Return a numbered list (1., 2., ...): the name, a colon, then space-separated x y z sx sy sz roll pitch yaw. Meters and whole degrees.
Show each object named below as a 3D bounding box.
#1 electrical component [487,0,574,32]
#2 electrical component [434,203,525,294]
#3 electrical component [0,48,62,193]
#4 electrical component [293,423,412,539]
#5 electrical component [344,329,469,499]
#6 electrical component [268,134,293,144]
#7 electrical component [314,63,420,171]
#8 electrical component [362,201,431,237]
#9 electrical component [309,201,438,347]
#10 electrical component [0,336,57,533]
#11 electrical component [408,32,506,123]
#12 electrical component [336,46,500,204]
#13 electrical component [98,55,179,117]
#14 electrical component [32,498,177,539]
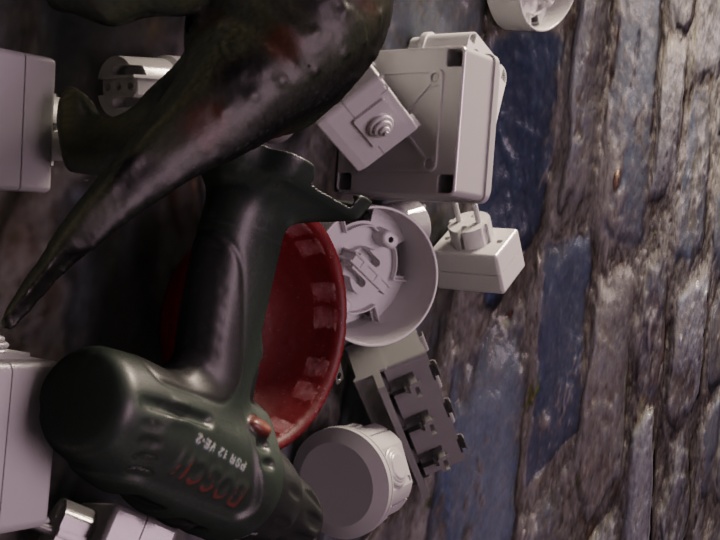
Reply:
1. electrical component: 0.158 -0.269 0.988 0.099 0.064 0.099 -11 103 -56
2. electrical component: 0.098 -0.025 0.927 0.047 0.066 0.076 -47 131 -43
3. electrical component: -0.169 -0.072 0.538 0.077 0.047 0.065 -1 95 -57
4. electrical component: -0.005 0.151 0.784 0.051 0.080 0.080 -5 98 -61
5. electrical component: 0.038 0.107 0.846 0.078 0.063 0.121 -112 180 -57
6. electrical component: -0.073 -0.107 0.684 0.065 0.044 0.044 8 88 -52
7. electrical component: -0.009 -0.114 0.728 0.061 0.096 0.062 -37 141 7
8. electrical component: 0.019 -0.030 0.833 0.078 0.040 0.040 -17 109 -36
9. electrical component: 0.000 0.000 0.771 0.099 0.064 0.099 -13 112 -35
10. electrical component: -0.188 0.074 0.514 0.061 0.062 0.096 6 89 -56
11. electrical component: 0.070 -0.130 0.879 0.078 0.057 0.113 35 66 -53
12. electrical component: 0.042 -0.106 0.796 0.056 0.109 0.108 3 91 -54
13. electrical component: -0.121 -0.103 0.614 0.046 0.040 0.040 -6 99 -50
14. electrical component: -0.151 0.148 0.584 0.077 0.066 0.047 29 67 -23
